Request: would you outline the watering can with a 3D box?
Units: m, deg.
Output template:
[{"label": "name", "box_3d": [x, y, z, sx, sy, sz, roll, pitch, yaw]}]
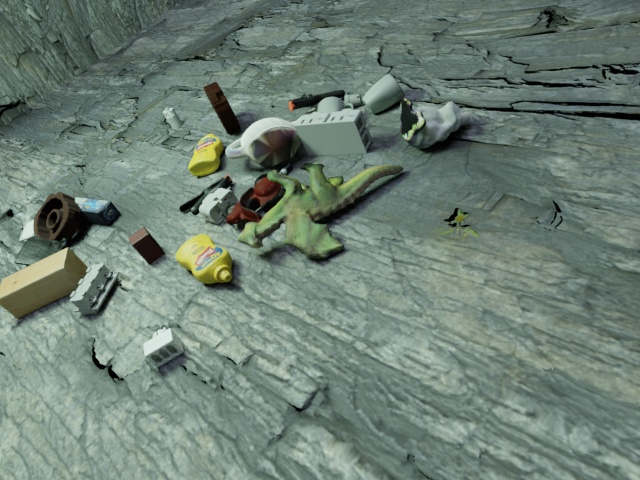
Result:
[{"label": "watering can", "box_3d": [-0.111, -0.314, 1.513, 0.349, 0.102, 0.228, -25, 29, -8]}]

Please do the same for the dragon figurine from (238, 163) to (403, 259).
[{"label": "dragon figurine", "box_3d": [0.004, -0.060, 1.194, 0.410, 0.119, 0.248, -9, 59, 7]}]

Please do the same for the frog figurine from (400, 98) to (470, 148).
[{"label": "frog figurine", "box_3d": [0.285, -0.288, 1.287, 0.159, 0.121, 0.139, 0, 22, -23]}]
